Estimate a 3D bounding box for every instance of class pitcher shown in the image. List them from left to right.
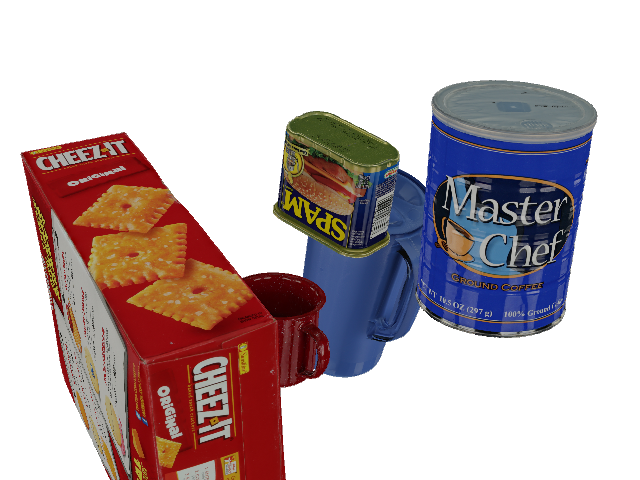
[{"bbox_3d":[0.045,0.046,1.218,0.145,0.243,0.149,15,38,4],"label":"pitcher"}]

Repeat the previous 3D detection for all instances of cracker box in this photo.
[{"bbox_3d":[-0.090,0.060,0.571,0.072,0.164,0.214,-15,35,-21],"label":"cracker box"}]

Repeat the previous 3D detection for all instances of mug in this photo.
[{"bbox_3d":[-0.035,0.092,1.018,0.117,0.081,0.093,25,33,37],"label":"mug"}]

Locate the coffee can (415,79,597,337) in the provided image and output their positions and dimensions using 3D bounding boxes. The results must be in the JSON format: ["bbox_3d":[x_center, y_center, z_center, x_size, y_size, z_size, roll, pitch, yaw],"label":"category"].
[{"bbox_3d":[0.118,-0.022,0.697,0.103,0.140,0.103,2,26,-1],"label":"coffee can"}]

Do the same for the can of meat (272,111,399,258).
[{"bbox_3d":[0.013,-0.048,0.870,0.102,0.084,0.057,30,39,31],"label":"can of meat"}]
